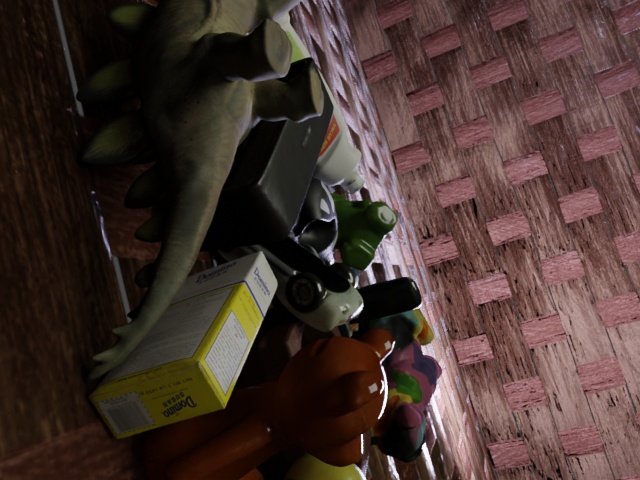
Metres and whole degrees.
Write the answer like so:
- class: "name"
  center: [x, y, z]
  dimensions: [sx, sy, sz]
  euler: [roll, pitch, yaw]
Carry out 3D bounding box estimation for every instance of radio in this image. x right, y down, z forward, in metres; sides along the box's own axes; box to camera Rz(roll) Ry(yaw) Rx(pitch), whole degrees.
- class: "radio"
  center: [-0.072, -0.095, 0.577]
  dimensions: [0.073, 0.131, 0.230]
  euler: [59, 33, -36]

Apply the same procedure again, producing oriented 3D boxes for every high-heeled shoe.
- class: "high-heeled shoe"
  center: [-0.002, -0.002, 0.778]
  dimensions: [0.145, 0.086, 0.248]
  euler: [-115, -177, -46]

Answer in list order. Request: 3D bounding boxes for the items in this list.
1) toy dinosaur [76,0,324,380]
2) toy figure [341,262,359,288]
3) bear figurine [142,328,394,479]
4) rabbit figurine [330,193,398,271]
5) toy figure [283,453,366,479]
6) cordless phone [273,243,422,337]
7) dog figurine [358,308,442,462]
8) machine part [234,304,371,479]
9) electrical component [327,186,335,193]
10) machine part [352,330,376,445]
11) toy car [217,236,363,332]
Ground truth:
- class: "toy dinosaur"
  center: [-0.102, -0.125, 0.456]
  dimensions: [0.105, 0.199, 0.471]
  euler: [49, 35, -51]
- class: "toy figure"
  center: [0.033, 0.070, 0.937]
  dimensions: [0.154, 0.058, 0.064]
  euler: [-25, 116, -76]
- class: "bear figurine"
  center: [-0.027, 0.148, 0.401]
  dimensions: [0.120, 0.196, 0.131]
  euler: [-55, 125, -75]
- class: "rabbit figurine"
  center: [0.031, -0.046, 0.947]
  dimensions: [0.170, 0.121, 0.159]
  euler: [33, 5, -10]
- class: "toy figure"
  center: [-0.018, 0.258, 0.424]
  dimensions: [0.180, 0.089, 0.082]
  euler: [-54, 170, -25]
- class: "cordless phone"
  center: [0.033, 0.061, 0.725]
  dimensions: [0.146, 0.184, 0.089]
  euler: [67, 21, -14]
- class: "dog figurine"
  center: [0.102, 0.193, 0.755]
  dimensions: [0.219, 0.109, 0.191]
  euler: [-33, 105, -69]
- class: "machine part"
  center: [-0.020, 0.179, 0.592]
  dimensions: [0.201, 0.087, 0.200]
  euler: [-50, 120, -70]
- class: "electrical component"
  center: [-0.014, -0.116, 1.023]
  dimensions: [0.119, 0.048, 0.075]
  euler: [24, 49, -70]
- class: "machine part"
  center: [0.065, 0.238, 0.864]
  dimensions: [0.179, 0.056, 0.179]
  euler: [-18, 90, -73]
- class: "toy car"
  center: [-0.041, 0.025, 0.588]
  dimensions: [0.202, 0.056, 0.073]
  euler: [34, 26, 26]
